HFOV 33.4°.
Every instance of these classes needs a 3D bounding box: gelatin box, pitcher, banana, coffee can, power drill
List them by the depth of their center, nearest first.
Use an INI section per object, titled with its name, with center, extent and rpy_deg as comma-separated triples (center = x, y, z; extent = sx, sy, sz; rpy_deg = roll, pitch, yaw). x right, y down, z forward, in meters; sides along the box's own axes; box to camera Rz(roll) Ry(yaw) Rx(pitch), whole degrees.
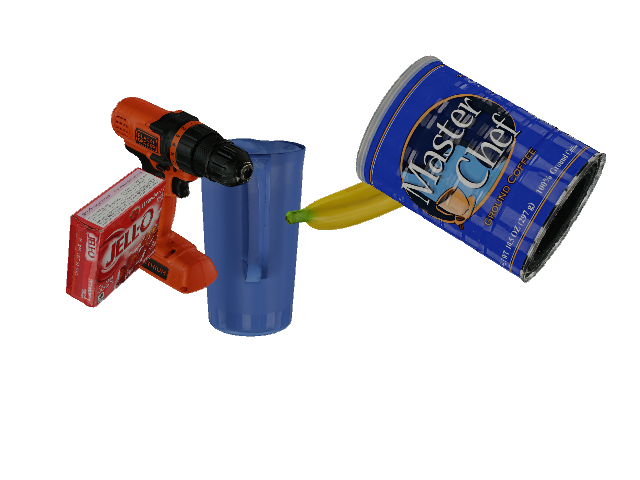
[coffee can]
center = 0.110, -0.051, 0.744
extent = 0.140, 0.103, 0.102
rpy_deg = 33, 11, 18
[gelatin box]
center = -0.154, -0.003, 0.803
extent = 0.030, 0.073, 0.089
rpy_deg = 24, 36, 13
[banana]
center = 0.067, -0.047, 0.982
extent = 0.198, 0.037, 0.069
rpy_deg = -23, 1, 10
[power drill]
center = -0.143, -0.042, 1.110
extent = 0.185, 0.188, 0.057
rpy_deg = 28, 37, 33
[pitcher]
center = -0.087, -0.005, 1.345
extent = 0.145, 0.243, 0.148
rpy_deg = 11, 16, 36
